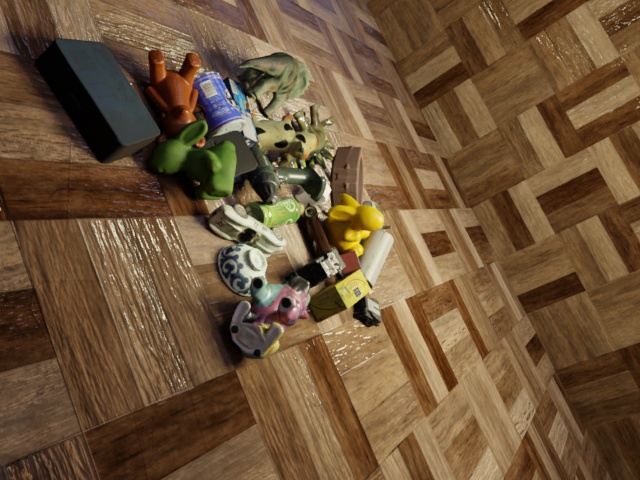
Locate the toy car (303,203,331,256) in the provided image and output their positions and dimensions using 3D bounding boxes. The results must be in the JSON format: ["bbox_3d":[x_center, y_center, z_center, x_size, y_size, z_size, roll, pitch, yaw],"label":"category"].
[{"bbox_3d":[-0.003,-0.004,1.464,0.089,0.053,0.202,63,4,-76],"label":"toy car"}]

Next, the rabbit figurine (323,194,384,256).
[{"bbox_3d":[0.099,-0.051,1.470,0.162,0.173,0.122,49,53,-13],"label":"rabbit figurine"}]

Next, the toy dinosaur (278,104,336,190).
[{"bbox_3d":[-0.045,-0.289,1.627,0.198,0.105,0.471,59,36,-11],"label":"toy dinosaur"}]

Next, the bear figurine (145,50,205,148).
[{"bbox_3d":[-0.317,-0.303,1.188,0.120,0.132,0.196,-3,58,-26],"label":"bear figurine"}]

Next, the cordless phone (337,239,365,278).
[{"bbox_3d":[0.090,0.038,1.578,0.184,0.089,0.146,-33,93,-43],"label":"cordless phone"}]

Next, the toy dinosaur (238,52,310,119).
[{"bbox_3d":[-0.120,-0.465,1.516,0.131,0.192,0.405,46,0,-2],"label":"toy dinosaur"}]

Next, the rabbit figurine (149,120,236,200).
[{"bbox_3d":[-0.265,-0.170,1.124,0.170,0.121,0.159,12,91,-26],"label":"rabbit figurine"}]

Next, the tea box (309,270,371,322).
[{"bbox_3d":[0.052,0.142,1.386,0.068,0.098,0.169,61,26,3],"label":"tea box"}]

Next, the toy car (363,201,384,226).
[{"bbox_3d":[0.157,-0.072,1.748,0.109,0.103,0.162,42,35,-32],"label":"toy car"}]

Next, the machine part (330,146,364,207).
[{"bbox_3d":[0.085,-0.170,1.648,0.201,0.087,0.200,-78,167,-51],"label":"machine part"}]

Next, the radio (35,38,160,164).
[{"bbox_3d":[-0.421,-0.270,1.039,0.229,0.073,0.131,59,28,-5],"label":"radio"}]

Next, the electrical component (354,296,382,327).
[{"bbox_3d":[0.145,0.207,1.527,0.119,0.048,0.075,36,37,-34],"label":"electrical component"}]

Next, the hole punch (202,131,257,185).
[{"bbox_3d":[-0.228,-0.184,1.271,0.116,0.092,0.142,-23,87,-31],"label":"hole punch"}]

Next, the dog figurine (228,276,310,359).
[{"bbox_3d":[-0.092,0.159,1.135,0.109,0.191,0.219,28,-4,15],"label":"dog figurine"}]

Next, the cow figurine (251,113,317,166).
[{"bbox_3d":[-0.103,-0.272,1.458,0.195,0.085,0.127,3,61,-10],"label":"cow figurine"}]

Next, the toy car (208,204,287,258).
[{"bbox_3d":[-0.161,-0.016,1.216,0.201,0.073,0.056,34,34,-39],"label":"toy car"}]

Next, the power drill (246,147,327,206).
[{"bbox_3d":[-0.089,-0.147,1.363,0.207,0.086,0.232,-1,37,-32],"label":"power drill"}]

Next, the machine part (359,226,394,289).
[{"bbox_3d":[0.145,0.054,1.524,0.079,0.079,0.243,43,59,-29],"label":"machine part"}]

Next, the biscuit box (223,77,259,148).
[{"bbox_3d":[-0.223,-0.329,1.418,0.059,0.063,0.203,16,51,-52],"label":"biscuit box"}]

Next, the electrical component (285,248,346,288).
[{"bbox_3d":[-0.005,0.075,1.338,0.058,0.115,0.134,62,30,-1],"label":"electrical component"}]
